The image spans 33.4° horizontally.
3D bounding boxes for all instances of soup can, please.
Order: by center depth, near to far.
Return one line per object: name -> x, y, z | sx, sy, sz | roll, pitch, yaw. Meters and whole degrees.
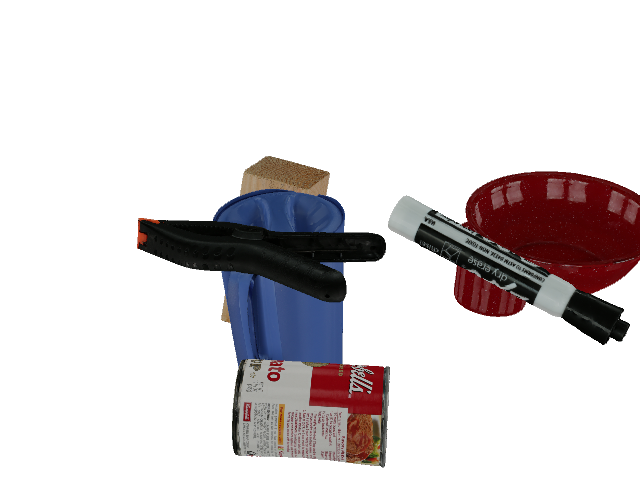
soup can -> -0.005, 0.117, 0.727 | 0.102, 0.068, 0.068 | 3, 0, 4

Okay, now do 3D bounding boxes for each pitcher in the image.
pitcher -> -0.040, 0.081, 1.116 | 0.149, 0.243, 0.145 | -15, 31, -20

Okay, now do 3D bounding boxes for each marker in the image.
marker -> 0.087, 0.014, 0.500 | 0.121, 0.020, 0.020 | 29, 10, 18

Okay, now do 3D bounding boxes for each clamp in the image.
clamp -> -0.056, 0.010, 0.881 | 0.210, 0.036, 0.164 | 7, 12, 7

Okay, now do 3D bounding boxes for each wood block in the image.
wood block -> -0.059, 0.007, 1.377 | 0.090, 0.206, 0.090 | 16, 22, 13

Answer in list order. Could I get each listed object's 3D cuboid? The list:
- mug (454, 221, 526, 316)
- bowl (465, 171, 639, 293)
mug -> 0.204, 0.033, 1.179 | 0.117, 0.081, 0.093 | 6, 25, 3
bowl -> 0.201, 0.001, 0.899 | 0.162, 0.055, 0.162 | 0, 31, 0
